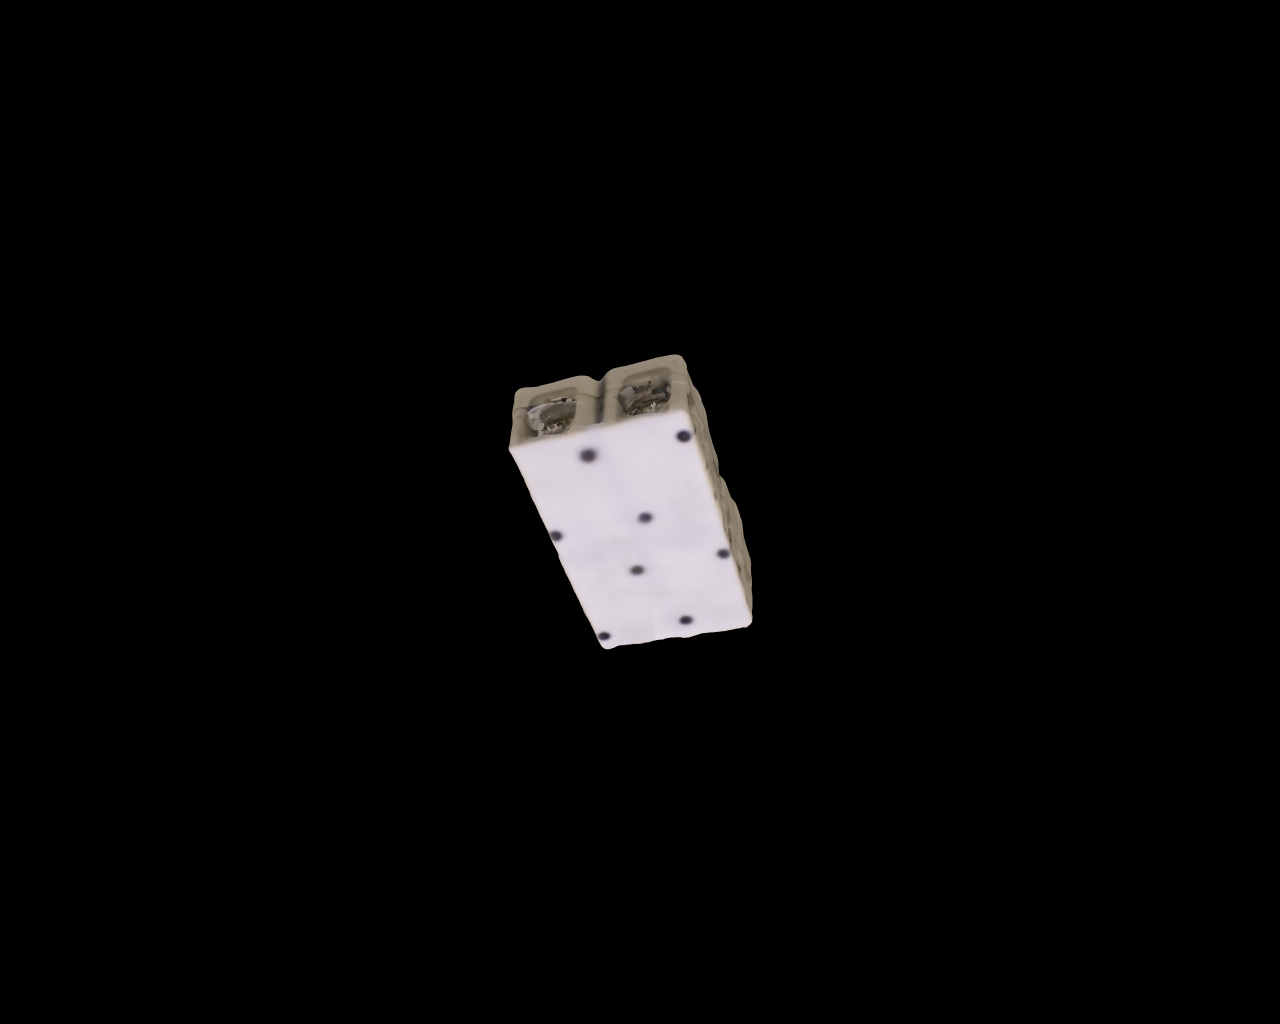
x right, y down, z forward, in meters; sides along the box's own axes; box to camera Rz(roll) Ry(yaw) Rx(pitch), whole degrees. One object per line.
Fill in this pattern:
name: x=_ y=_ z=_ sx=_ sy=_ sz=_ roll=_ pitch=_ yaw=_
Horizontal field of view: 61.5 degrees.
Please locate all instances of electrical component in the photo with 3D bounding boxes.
electrical component: x=0.001 y=-0.003 z=0.650 sx=0.105 sy=0.060 sz=0.186 roll=-11 pitch=-47 yaw=11
